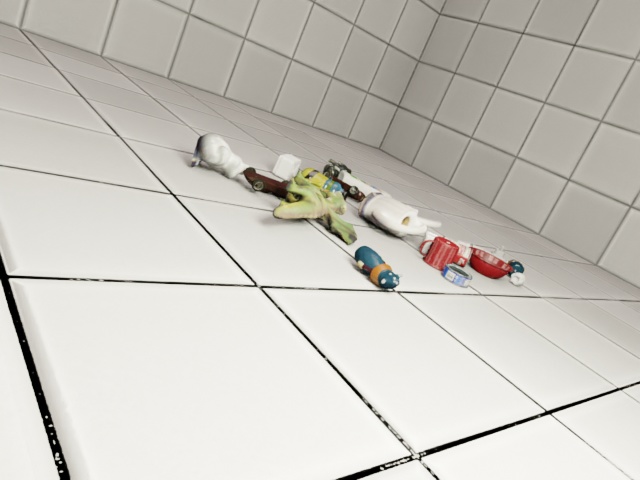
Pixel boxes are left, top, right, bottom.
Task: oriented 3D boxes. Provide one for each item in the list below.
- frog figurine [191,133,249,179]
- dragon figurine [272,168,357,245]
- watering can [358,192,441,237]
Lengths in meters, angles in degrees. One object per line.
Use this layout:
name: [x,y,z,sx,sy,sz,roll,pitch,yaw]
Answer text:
frog figurine: [-0.284,-0.246,1.510,0.159,0.123,0.137,10,-2,-7]
dragon figurine: [0.004,-0.071,1.405,0.242,0.120,0.417,31,23,-5]
watering can: [0.269,-0.078,1.750,0.226,0.103,0.349,31,19,28]
